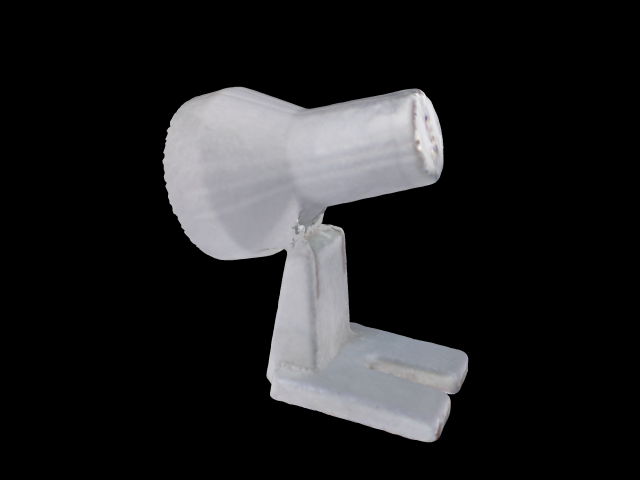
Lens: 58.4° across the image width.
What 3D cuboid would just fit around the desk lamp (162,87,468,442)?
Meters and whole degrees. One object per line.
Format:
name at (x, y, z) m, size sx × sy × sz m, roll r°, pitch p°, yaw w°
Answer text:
desk lamp at (0.004, 0.001, 0.400) m, size 0.202 × 0.214 × 0.118 m, roll 9°, pitch 24°, yaw 23°
